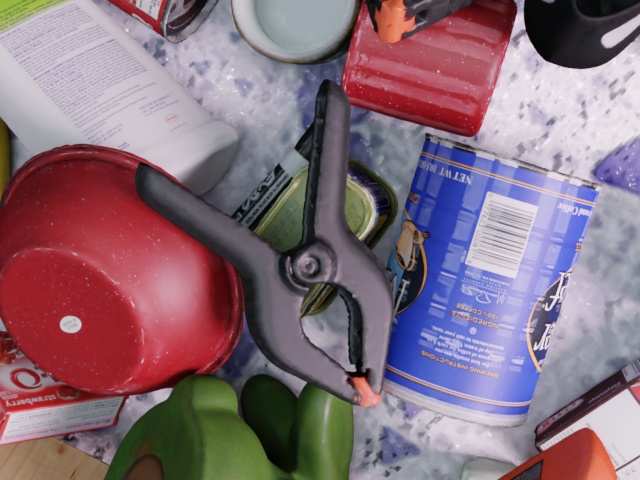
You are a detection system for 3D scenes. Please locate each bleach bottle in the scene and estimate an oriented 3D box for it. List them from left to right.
[{"bbox_3d":[-0.167,-0.120,0.657,0.251,0.102,0.068,49,146,11],"label":"bleach bottle"}]

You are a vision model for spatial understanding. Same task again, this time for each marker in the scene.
[{"bbox_3d":[-0.031,-0.029,0.665,0.020,0.020,0.121,43,101,5],"label":"marker"}]

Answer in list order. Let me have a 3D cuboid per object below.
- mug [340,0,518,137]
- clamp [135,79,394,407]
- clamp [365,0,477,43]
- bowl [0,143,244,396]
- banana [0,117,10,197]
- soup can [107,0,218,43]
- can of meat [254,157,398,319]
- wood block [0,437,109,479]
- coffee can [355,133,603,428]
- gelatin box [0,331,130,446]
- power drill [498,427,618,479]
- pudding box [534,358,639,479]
[{"bbox_3d":[0.065,-0.117,0.611,0.081,0.093,0.117,17,62,4],"label":"mug"},{"bbox_3d":[-0.021,0.012,0.557,0.120,0.039,0.171,-17,91,-7],"label":"clamp"},{"bbox_3d":[0.084,-0.189,0.577,0.164,0.036,0.210,14,62,7],"label":"clamp"},{"bbox_3d":[-0.125,0.031,0.593,0.162,0.055,0.162,11,122,17],"label":"bowl"},{"bbox_3d":[-0.242,-0.098,0.696,0.070,0.037,0.198,-28,87,29],"label":"banana"},{"bbox_3d":[-0.113,-0.174,0.646,0.102,0.068,0.068,34,100,8],"label":"soup can"},{"bbox_3d":[-0.004,0.001,0.629,0.057,0.084,0.102,38,100,6],"label":"can of meat"},{"bbox_3d":[-0.206,0.218,0.624,0.090,0.091,0.206,24,57,9],"label":"wood block"},{"bbox_3d":[0.088,0.021,0.602,0.103,0.102,0.140,18,97,9],"label":"coffee can"},{"bbox_3d":[-0.173,0.086,0.656,0.073,0.089,0.030,42,119,34],"label":"gelatin box"},{"bbox_3d":[0.183,0.189,0.578,0.187,0.057,0.185,43,121,-9],"label":"power drill"},{"bbox_3d":[0.196,0.120,0.621,0.114,0.039,0.090,-37,90,14],"label":"pudding box"}]
